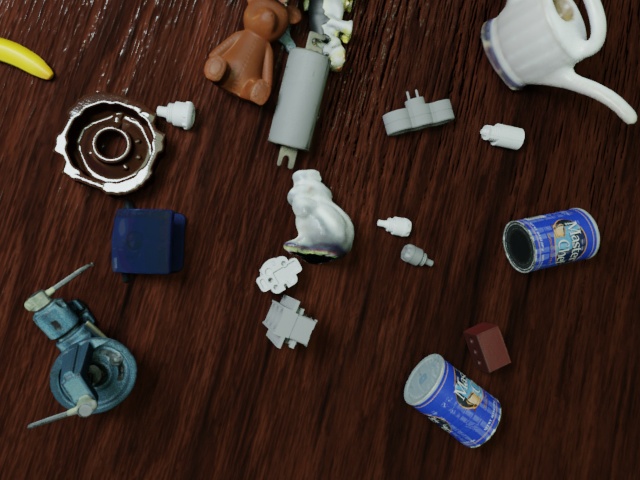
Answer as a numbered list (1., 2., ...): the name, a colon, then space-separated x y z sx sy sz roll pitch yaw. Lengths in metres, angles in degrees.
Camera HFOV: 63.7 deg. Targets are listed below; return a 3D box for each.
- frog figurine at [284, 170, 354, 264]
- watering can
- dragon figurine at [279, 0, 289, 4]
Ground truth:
1. frog figurine: 0.003 -0.046 0.905 0.136 0.122 0.161 21 71 -42
2. watering can: 0.434 -0.348 0.966 0.105 0.222 0.347 -24 92 -29
3. dragon figurine: -0.152 -0.579 0.882 0.243 0.121 0.413 -20 80 -1
